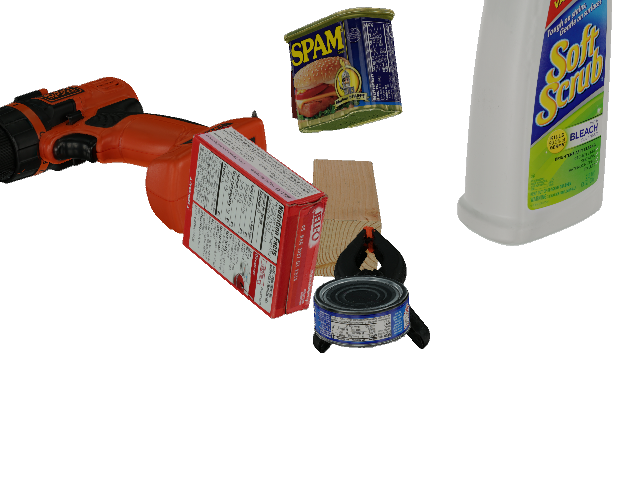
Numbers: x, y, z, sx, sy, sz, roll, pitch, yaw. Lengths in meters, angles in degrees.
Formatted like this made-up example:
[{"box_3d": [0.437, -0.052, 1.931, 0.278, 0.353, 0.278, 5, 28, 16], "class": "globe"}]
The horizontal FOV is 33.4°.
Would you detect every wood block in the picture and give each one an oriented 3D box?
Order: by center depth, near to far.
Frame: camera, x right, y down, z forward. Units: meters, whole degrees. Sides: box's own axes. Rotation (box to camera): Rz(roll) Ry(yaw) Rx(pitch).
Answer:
[{"box_3d": [0.033, -0.035, 1.531, 0.091, 0.090, 0.206, 3, 27, -3], "class": "wood block"}]

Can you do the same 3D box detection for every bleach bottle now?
[{"box_3d": [0.139, -0.128, 0.682, 0.102, 0.251, 0.068, -20, 32, -27], "class": "bleach bottle"}]

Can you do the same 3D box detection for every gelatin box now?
[{"box_3d": [-0.037, -0.011, 0.587, 0.030, 0.073, 0.089, -19, 41, -38], "class": "gelatin box"}]

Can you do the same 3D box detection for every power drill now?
[{"box_3d": [-0.145, -0.059, 0.719, 0.188, 0.057, 0.184, 18, 32, 30], "class": "power drill"}]

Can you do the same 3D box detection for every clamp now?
[{"box_3d": [0.064, 0.055, 1.149, 0.120, 0.171, 0.039, 7, -40, 7], "class": "clamp"}]

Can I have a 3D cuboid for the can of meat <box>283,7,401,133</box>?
[{"box_3d": [0.019, -0.139, 0.892, 0.057, 0.084, 0.102, -6, -2, -39], "class": "can of meat"}]

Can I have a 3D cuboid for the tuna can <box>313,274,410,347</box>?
[{"box_3d": [0.036, 0.061, 0.941, 0.086, 0.034, 0.086, -3, 20, 1], "class": "tuna can"}]

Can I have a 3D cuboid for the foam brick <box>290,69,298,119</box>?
[{"box_3d": [0.013, -0.152, 1.115, 0.078, 0.051, 0.053, -2, 13, -19], "class": "foam brick"}]
